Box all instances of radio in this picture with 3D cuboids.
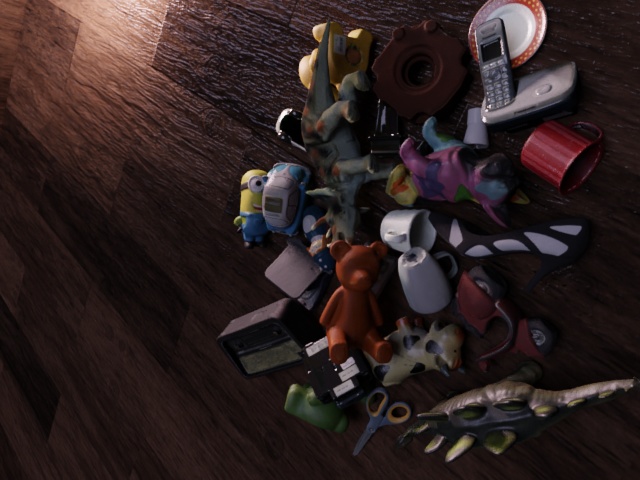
[{"bbox_3d":[-0.116,0.221,1.192,0.230,0.073,0.131,-26,107,37],"label":"radio"}]

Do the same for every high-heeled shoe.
[{"bbox_3d":[0.299,-0.025,0.873,0.249,0.086,0.145,39,108,31],"label":"high-heeled shoe"}]

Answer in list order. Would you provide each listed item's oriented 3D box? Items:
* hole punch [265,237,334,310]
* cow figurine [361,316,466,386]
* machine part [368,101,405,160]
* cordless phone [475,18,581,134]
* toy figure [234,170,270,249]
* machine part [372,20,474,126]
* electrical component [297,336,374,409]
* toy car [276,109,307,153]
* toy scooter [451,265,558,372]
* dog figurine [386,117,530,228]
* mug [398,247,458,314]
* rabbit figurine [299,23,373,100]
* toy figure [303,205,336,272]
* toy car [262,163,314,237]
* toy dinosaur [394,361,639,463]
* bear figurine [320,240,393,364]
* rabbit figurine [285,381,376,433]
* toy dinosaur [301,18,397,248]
[{"bbox_3d":[-0.037,0.077,1.160,0.142,0.092,0.116,35,78,35],"label":"hole punch"},{"bbox_3d":[0.176,0.205,0.972,0.195,0.085,0.127,-38,61,31],"label":"cow figurine"},{"bbox_3d":[0.130,-0.226,1.037,0.084,0.039,0.138,10,98,45],"label":"machine part"},{"bbox_3d":[0.319,-0.269,0.838,0.147,0.088,0.184,-13,84,40],"label":"cordless phone"},{"bbox_3d":[-0.152,-0.073,1.250,0.089,0.082,0.180,12,101,37],"label":"toy figure"},{"bbox_3d":[0.179,-0.295,0.954,0.180,0.056,0.179,0,90,24],"label":"machine part"},{"bbox_3d":[0.033,0.247,1.023,0.115,0.058,0.134,-29,56,3],"label":"electrical component"},{"bbox_3d":[-0.018,-0.221,1.152,0.202,0.056,0.073,35,106,33],"label":"toy car"},{"bbox_3d":[0.283,0.139,0.889,0.184,0.075,0.135,48,119,24],"label":"toy scooter"},{"bbox_3d":[0.232,-0.090,0.901,0.219,0.108,0.191,39,145,19],"label":"dog figurine"},{"bbox_3d":[0.189,0.059,0.936,0.109,0.107,0.081,-33,36,-1],"label":"mug"},{"bbox_3d":[0.021,-0.344,1.099,0.173,0.122,0.162,7,105,54],"label":"rabbit figurine"},{"bbox_3d":[-0.002,-0.002,1.114,0.064,0.058,0.154,113,152,-47],"label":"toy figure"},{"bbox_3d":[-0.084,-0.087,1.163,0.109,0.103,0.161,14,101,19],"label":"toy car"},{"bbox_3d":[0.278,0.263,0.813,0.471,0.198,0.105,-36,71,37],"label":"toy dinosaur"},{"bbox_3d":[0.071,0.104,0.952,0.132,0.120,0.195,-124,42,-68],"label":"bear figurine"},{"bbox_3d":[0.027,0.288,1.083,0.159,0.121,0.170,19,88,35],"label":"rabbit figurine"},{"bbox_3d":[0.026,-0.185,1.026,0.192,0.131,0.404,-14,94,37],"label":"toy dinosaur"}]
